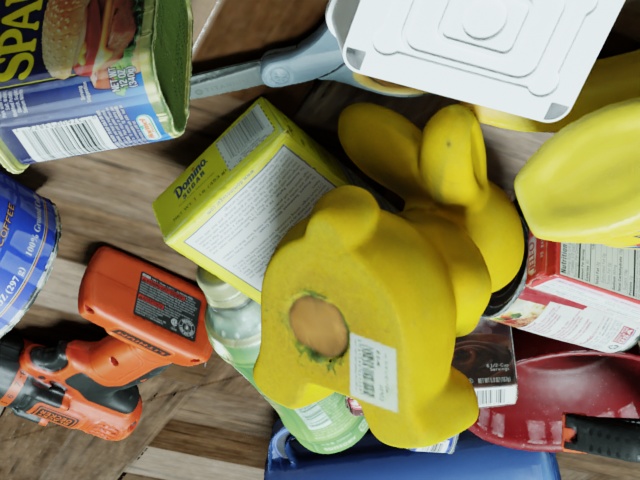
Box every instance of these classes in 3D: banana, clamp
[{"bbox_3d":[0.170,-0.090,0.534,0.198,0.037,0.069,-21,134,29],"label":"banana"},{"bbox_3d":[0.265,0.138,0.712,0.210,0.036,0.164,1,175,21],"label":"clamp"}]

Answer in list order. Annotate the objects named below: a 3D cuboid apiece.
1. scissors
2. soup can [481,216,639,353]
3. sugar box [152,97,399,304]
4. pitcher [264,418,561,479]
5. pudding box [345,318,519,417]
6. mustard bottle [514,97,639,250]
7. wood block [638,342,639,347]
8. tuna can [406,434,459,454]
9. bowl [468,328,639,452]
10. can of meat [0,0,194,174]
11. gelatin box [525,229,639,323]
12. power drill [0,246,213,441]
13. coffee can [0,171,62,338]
[{"bbox_3d":[-0.014,-0.102,0.539,0.202,0.016,0.096,-1,143,1],"label":"scissors"},{"bbox_3d":[0.153,0.029,0.676,0.102,0.068,0.069,16,142,-21],"label":"soup can"},{"bbox_3d":[-0.004,0.001,0.638,0.093,0.048,0.176,-42,134,12],"label":"sugar box"},{"bbox_3d":[0.078,0.210,0.899,0.243,0.145,0.149,-12,160,12],"label":"pitcher"},{"bbox_3d":[0.072,0.069,0.717,0.113,0.090,0.039,-4,146,5],"label":"pudding box"},{"bbox_3d":[0.184,-0.028,0.566,0.096,0.058,0.191,-29,161,29],"label":"mustard bottle"},{"bbox_3d":[0.292,0.023,0.645,0.090,0.090,0.206,14,142,-18],"label":"wood block"},{"bbox_3d":[0.081,0.113,0.783,0.033,0.086,0.086,4,145,-2],"label":"tuna can"},{"bbox_3d":[0.181,0.099,0.786,0.162,0.055,0.162,1,145,0],"label":"bowl"},{"bbox_3d":[-0.106,-0.087,0.491,0.084,0.102,0.057,-8,146,9],"label":"can of meat"},{"bbox_3d":[0.165,0.002,0.631,0.089,0.073,0.030,17,156,-22],"label":"gelatin box"},{"bbox_3d":[-0.177,0.074,0.763,0.184,0.057,0.188,26,139,-29],"label":"power drill"},{"bbox_3d":[-0.232,-0.013,0.597,0.103,0.103,0.140,-24,138,31],"label":"coffee can"}]
